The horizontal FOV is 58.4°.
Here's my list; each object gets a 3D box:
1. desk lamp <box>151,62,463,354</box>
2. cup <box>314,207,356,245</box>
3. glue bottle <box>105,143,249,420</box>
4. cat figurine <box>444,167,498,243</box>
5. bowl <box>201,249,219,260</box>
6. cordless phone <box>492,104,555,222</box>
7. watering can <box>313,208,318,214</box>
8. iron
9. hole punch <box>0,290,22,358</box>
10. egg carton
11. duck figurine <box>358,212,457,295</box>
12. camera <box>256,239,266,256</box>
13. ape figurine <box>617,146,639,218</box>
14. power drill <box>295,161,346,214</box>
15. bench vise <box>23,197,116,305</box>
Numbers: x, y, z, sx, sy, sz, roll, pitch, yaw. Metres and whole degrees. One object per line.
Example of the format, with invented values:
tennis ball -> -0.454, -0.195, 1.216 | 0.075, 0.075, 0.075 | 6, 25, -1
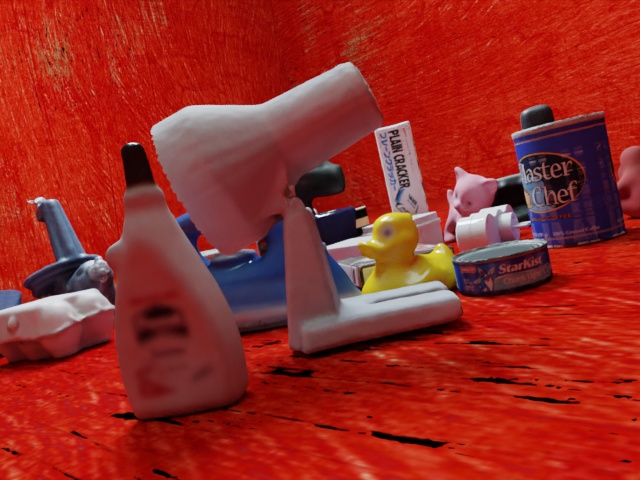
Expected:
desk lamp -> -0.012, -0.023, 0.463 | 0.203, 0.213, 0.118 | -13, 4, 3
cup -> 0.008, 0.003, 0.923 | 0.117, 0.095, 0.092 | -12, 4, 14
glue bottle -> -0.101, 0.024, 0.365 | 0.078, 0.173, 0.037 | -12, 4, 8
cat figurine -> 0.230, -0.057, 0.892 | 0.067, 0.118, 0.127 | -14, 4, -10
bowl -> -0.231, 0.067, 0.942 | 0.167, 0.075, 0.167 | -13, 4, 1
cordless phone -> 0.332, -0.118, 0.942 | 0.147, 0.185, 0.094 | -12, 4, 13
watering can -> -0.087, -0.051, 1.309 | 0.172, 0.194, 0.101 | -12, 4, 7
iron -> -0.085, 0.021, 0.613 | 0.257, 0.141, 0.119 | -11, 4, 22
hole punch -> -0.484, 0.124, 0.827 | 0.109, 0.091, 0.101 | -14, 4, -13
egg carton -> -0.337, 0.109, 0.721 | 0.150, 0.069, 0.107 | -11, 4, 30
duck figurine -> 0.083, 0.014, 0.558 | 0.105, 0.086, 0.077 | -14, 4, -22
camera -> -0.048, -0.003, 1.179 | 0.137, 0.101, 0.142 | -15, 4, -33
ape figurine -> 0.416, -0.077, 0.745 | 0.077, 0.092, 0.076 | -12, 4, 17
power drill -> -0.060, -0.045, 1.003 | 0.229, 0.208, 0.076 | -12, 4, 7
bench vise -> -0.380, 0.030, 0.897 | 0.206, 0.220, 0.122 | -11, 4, 27
